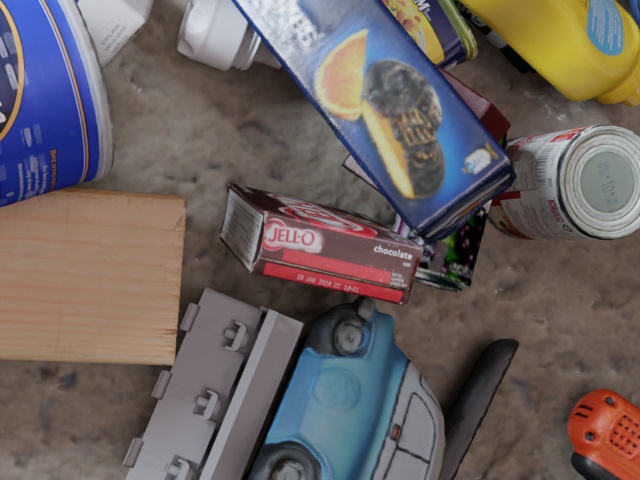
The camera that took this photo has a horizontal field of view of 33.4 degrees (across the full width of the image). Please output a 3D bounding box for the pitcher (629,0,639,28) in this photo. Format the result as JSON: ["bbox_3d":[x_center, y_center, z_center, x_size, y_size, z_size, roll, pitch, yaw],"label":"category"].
[{"bbox_3d":[0.258,-0.201,0.674,0.242,0.145,0.149,16,75,-13],"label":"pitcher"}]

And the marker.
[{"bbox_3d":[0.095,-0.148,0.675,0.121,0.020,0.020,39,81,-14],"label":"marker"}]

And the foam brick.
[{"bbox_3d":[0.061,-0.054,0.604,0.051,0.053,0.078,39,96,22],"label":"foam brick"}]

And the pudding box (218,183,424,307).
[{"bbox_3d":[-0.004,0.001,0.600,0.090,0.114,0.039,14,95,-17],"label":"pudding box"}]

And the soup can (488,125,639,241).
[{"bbox_3d":[0.149,-0.033,0.650,0.068,0.102,0.068,0,91,-17],"label":"soup can"}]

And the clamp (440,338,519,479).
[{"bbox_3d":[0.066,0.162,0.651,0.210,0.036,0.164,-18,75,-2],"label":"clamp"}]

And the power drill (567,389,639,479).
[{"bbox_3d":[0.206,0.217,0.698,0.184,0.057,0.187,35,79,-10],"label":"power drill"}]

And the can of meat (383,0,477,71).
[{"bbox_3d":[0.030,-0.128,0.637,0.084,0.057,0.102,-35,100,-11],"label":"can of meat"}]

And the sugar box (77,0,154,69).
[{"bbox_3d":[-0.166,-0.166,0.549,0.048,0.093,0.176,-43,111,16],"label":"sugar box"}]

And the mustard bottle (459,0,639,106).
[{"bbox_3d":[0.140,-0.138,0.641,0.191,0.058,0.096,33,40,-33],"label":"mustard bottle"}]

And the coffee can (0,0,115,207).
[{"bbox_3d":[-0.175,-0.056,0.468,0.140,0.103,0.103,-20,97,-25],"label":"coffee can"}]

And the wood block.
[{"bbox_3d":[-0.181,0.012,0.561,0.205,0.090,0.091,5,91,-17],"label":"wood block"}]
